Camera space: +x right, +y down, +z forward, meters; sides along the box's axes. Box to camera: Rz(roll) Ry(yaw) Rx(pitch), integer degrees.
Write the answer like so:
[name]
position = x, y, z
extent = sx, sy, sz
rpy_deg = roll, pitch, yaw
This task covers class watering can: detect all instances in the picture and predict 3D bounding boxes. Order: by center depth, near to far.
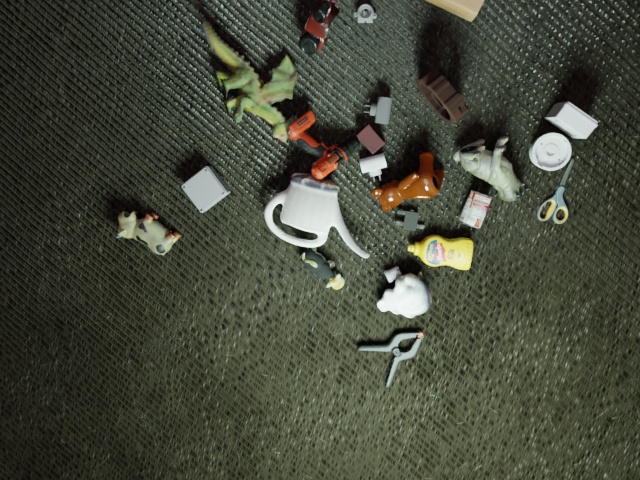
[watering can]
position = 0.005, -0.079, 1.572
extent = 0.348, 0.104, 0.223
rpy_deg = 15, 99, 5

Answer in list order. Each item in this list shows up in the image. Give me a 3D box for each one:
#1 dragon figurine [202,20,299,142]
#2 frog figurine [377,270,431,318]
[dragon figurine]
position = -0.188, -0.489, 1.560
extent = 0.243, 0.122, 0.408
rpy_deg = -17, 98, -10
[frog figurine]
position = 0.253, 0.175, 1.577
extent = 0.159, 0.125, 0.135
rpy_deg = -15, 116, -4
